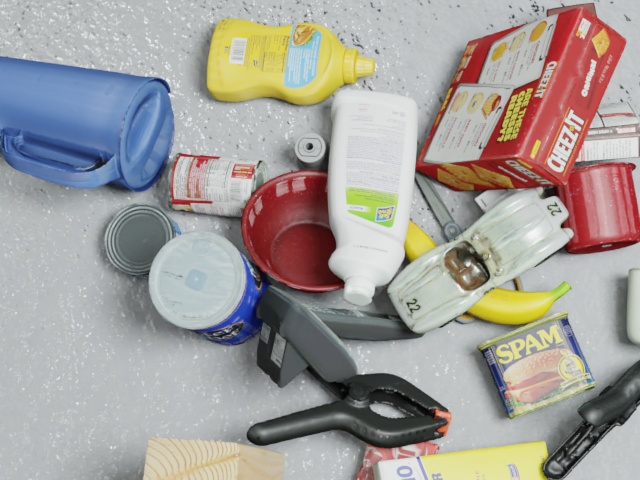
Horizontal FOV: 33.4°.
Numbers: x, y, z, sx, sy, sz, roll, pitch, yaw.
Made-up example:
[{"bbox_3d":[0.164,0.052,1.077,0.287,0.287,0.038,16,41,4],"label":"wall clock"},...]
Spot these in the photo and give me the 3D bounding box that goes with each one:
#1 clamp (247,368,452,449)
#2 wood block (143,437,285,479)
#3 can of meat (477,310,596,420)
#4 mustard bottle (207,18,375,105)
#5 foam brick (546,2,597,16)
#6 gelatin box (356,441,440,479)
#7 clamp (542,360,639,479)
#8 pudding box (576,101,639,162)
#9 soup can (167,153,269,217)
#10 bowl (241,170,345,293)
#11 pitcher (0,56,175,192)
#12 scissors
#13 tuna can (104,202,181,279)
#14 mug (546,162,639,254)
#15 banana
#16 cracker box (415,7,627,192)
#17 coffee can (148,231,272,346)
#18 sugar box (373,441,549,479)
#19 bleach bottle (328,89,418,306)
[{"bbox_3d":[0.030,0.177,1.118,0.210,0.036,0.164,17,39,8],"label":"clamp"},{"bbox_3d":[-0.103,0.250,1.072,0.091,0.206,0.090,2,76,11],"label":"wood block"},{"bbox_3d":[0.227,0.132,1.115,0.102,0.057,0.084,-22,77,6],"label":"can of meat"},{"bbox_3d":[-0.031,-0.206,1.241,0.192,0.058,0.096,5,73,12],"label":"mustard bottle"},{"bbox_3d":[0.278,-0.219,1.175,0.053,0.078,0.051,-8,74,9],"label":"foam brick"},{"bbox_3d":[0.079,0.247,1.129,0.073,0.030,0.089,17,81,14],"label":"gelatin box"},{"bbox_3d":[0.289,0.175,1.072,0.171,0.120,0.039,-22,62,-40],"label":"clamp"},{"bbox_3d":[0.289,-0.115,1.133,0.090,0.113,0.039,-5,107,10],"label":"pudding box"},{"bbox_3d":[-0.115,-0.062,1.219,0.102,0.068,0.068,5,78,11],"label":"soup can"},{"bbox_3d":[-0.008,0.001,1.172,0.162,0.055,0.162,4,55,-5],"label":"bowl"},{"bbox_3d":[-0.304,-0.138,1.238,0.243,0.149,0.145,13,89,17],"label":"pitcher"},{"bbox_3d":[0.138,0.009,1.181,0.096,0.016,0.202,-44,73,-1],"label":"scissors"},{"bbox_3d":[-0.204,0.002,1.239,0.086,0.033,0.086,-2,77,10],"label":"tuna can"},{"bbox_3d":[0.284,-0.029,1.132,0.117,0.093,0.081,-15,78,38],"label":"mug"},{"bbox_3d":[0.164,0.043,1.139,0.198,0.037,0.069,22,87,18],"label":"banana"},{"bbox_3d":[0.201,-0.136,1.105,0.072,0.214,0.164,27,81,-21],"label":"cracker box"},{"bbox_3d":[-0.114,0.055,1.153,0.103,0.140,0.103,-2,77,10],"label":"coffee can"},{"bbox_3d":[0.147,0.261,1.083,0.176,0.048,0.093,-6,74,-9],"label":"sugar box"},{"bbox_3d":[0.047,-0.045,1.140,0.102,0.068,0.250,6,57,5],"label":"bleach bottle"}]
